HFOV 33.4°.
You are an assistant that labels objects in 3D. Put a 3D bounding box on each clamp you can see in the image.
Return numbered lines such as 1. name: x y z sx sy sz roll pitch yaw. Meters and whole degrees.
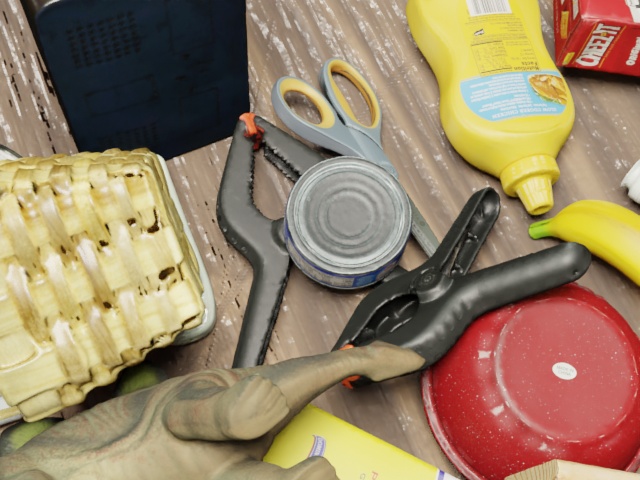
1. clamp: -0.005 0.001 0.748 0.164 0.036 0.210 -13 68 -8
2. clamp: 0.084 0.037 0.672 0.171 0.120 0.039 -43 116 -12

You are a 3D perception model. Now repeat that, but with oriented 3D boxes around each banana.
1. banana: 0.228 0.033 0.707 0.037 0.070 0.198 -38 70 -22

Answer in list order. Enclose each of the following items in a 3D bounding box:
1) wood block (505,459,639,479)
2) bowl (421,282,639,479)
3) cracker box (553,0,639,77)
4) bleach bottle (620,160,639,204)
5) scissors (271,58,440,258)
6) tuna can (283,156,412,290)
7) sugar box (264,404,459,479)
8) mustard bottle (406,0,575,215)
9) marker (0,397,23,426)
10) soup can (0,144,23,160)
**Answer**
1. wood block: 0.213 0.190 0.604 0.206 0.091 0.090 11 69 -6
2. bowl: 0.148 0.088 0.679 0.162 0.055 0.162 3 69 -7
3. cracker box: 0.281 -0.196 0.783 0.213 0.072 0.164 6 64 -4
4. bleach bottle: 0.316 0.022 0.711 0.251 0.068 0.102 40 72 20
5. scissors: 0.026 -0.052 0.756 0.096 0.016 0.202 -1 56 -28
6. tuna can: 0.018 -0.012 0.714 0.086 0.034 0.086 1 72 -2
7. sugar box: 0.033 0.176 0.667 0.176 0.048 0.093 24 71 14
8. mustard bottle: 0.132 -0.106 0.775 0.096 0.058 0.191 -7 66 -16
9. marker: -0.260 0.131 0.715 0.121 0.020 0.020 -19 67 -5
10. soup can: -0.236 -0.009 0.747 0.068 0.068 0.102 34 72 15
